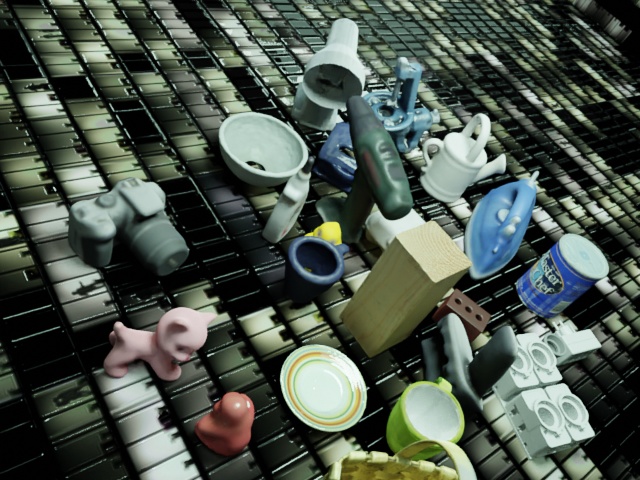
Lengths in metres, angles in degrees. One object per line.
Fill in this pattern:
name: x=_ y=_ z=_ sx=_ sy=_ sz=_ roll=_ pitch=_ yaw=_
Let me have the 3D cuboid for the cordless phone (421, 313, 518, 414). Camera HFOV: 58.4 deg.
cordless phone: x=0.237 y=0.164 z=0.866 sx=0.094 sy=0.185 sz=0.147 roll=11 pitch=47 yaw=-18

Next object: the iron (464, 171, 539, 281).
iron: x=0.375 y=-0.036 z=1.148 sx=0.118 sy=0.141 sz=0.259 roll=33 pitch=44 yaw=4

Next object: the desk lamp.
desk lamp: x=0.017 y=-0.329 z=1.172 sx=0.118 sy=0.213 sz=0.203 roll=17 pitch=45 yaw=-12

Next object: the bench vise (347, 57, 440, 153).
bench vise: x=0.172 y=-0.293 z=1.215 sx=0.208 sy=0.219 sz=0.121 roll=-20 pitch=62 yaw=-38

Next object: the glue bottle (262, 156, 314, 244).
glue bottle: x=-0.044 y=-0.071 z=0.939 sx=0.037 sy=0.173 sz=0.078 roll=32 pitch=44 yaw=2

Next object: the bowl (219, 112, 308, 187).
bowl: x=-0.111 y=-0.152 z=1.047 sx=0.168 sy=0.074 sz=0.167 roll=15 pitch=46 yaw=-15

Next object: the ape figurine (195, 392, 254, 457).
ape figurine: x=-0.111 y=0.218 z=0.704 sx=0.078 sy=0.092 sz=0.076 roll=-4 pitch=53 yaw=-30

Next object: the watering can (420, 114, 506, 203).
watering can: x=0.304 y=-0.178 z=1.199 sx=0.173 sy=0.194 sz=0.100 roll=1 pitch=51 yaw=-26

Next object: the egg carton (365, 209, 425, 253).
egg carton: x=0.154 y=0.002 z=1.051 sx=0.107 sy=0.069 sz=0.150 roll=-25 pitch=66 yaw=-40

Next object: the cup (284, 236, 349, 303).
cup: x=-0.010 y=0.050 z=0.904 sx=0.118 sy=0.095 sz=0.091 roll=-24 pitch=65 yaw=-40

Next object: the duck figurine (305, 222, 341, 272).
duck figurine: x=0.009 y=0.003 z=0.962 sx=0.077 sy=0.086 sz=0.105 roll=35 pitch=44 yaw=5

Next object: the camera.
camera: x=-0.264 y=-0.013 z=0.825 sx=0.136 sy=0.100 sz=0.143 roll=46 pitch=46 yaw=16

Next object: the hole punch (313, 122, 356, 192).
hole punch: x=0.055 y=-0.162 z=1.130 sx=0.108 sy=0.091 sz=0.101 roll=28 pitch=44 yaw=-2

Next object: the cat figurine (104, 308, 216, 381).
cat figurine: x=-0.200 y=0.122 z=0.725 sx=0.128 sy=0.117 sz=0.067 roll=8 pitch=48 yaw=-21

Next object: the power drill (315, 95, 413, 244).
power drill: x=0.069 y=-0.105 z=1.002 sx=0.076 sy=0.208 sz=0.229 roll=-8 pitch=56 yaw=-32
